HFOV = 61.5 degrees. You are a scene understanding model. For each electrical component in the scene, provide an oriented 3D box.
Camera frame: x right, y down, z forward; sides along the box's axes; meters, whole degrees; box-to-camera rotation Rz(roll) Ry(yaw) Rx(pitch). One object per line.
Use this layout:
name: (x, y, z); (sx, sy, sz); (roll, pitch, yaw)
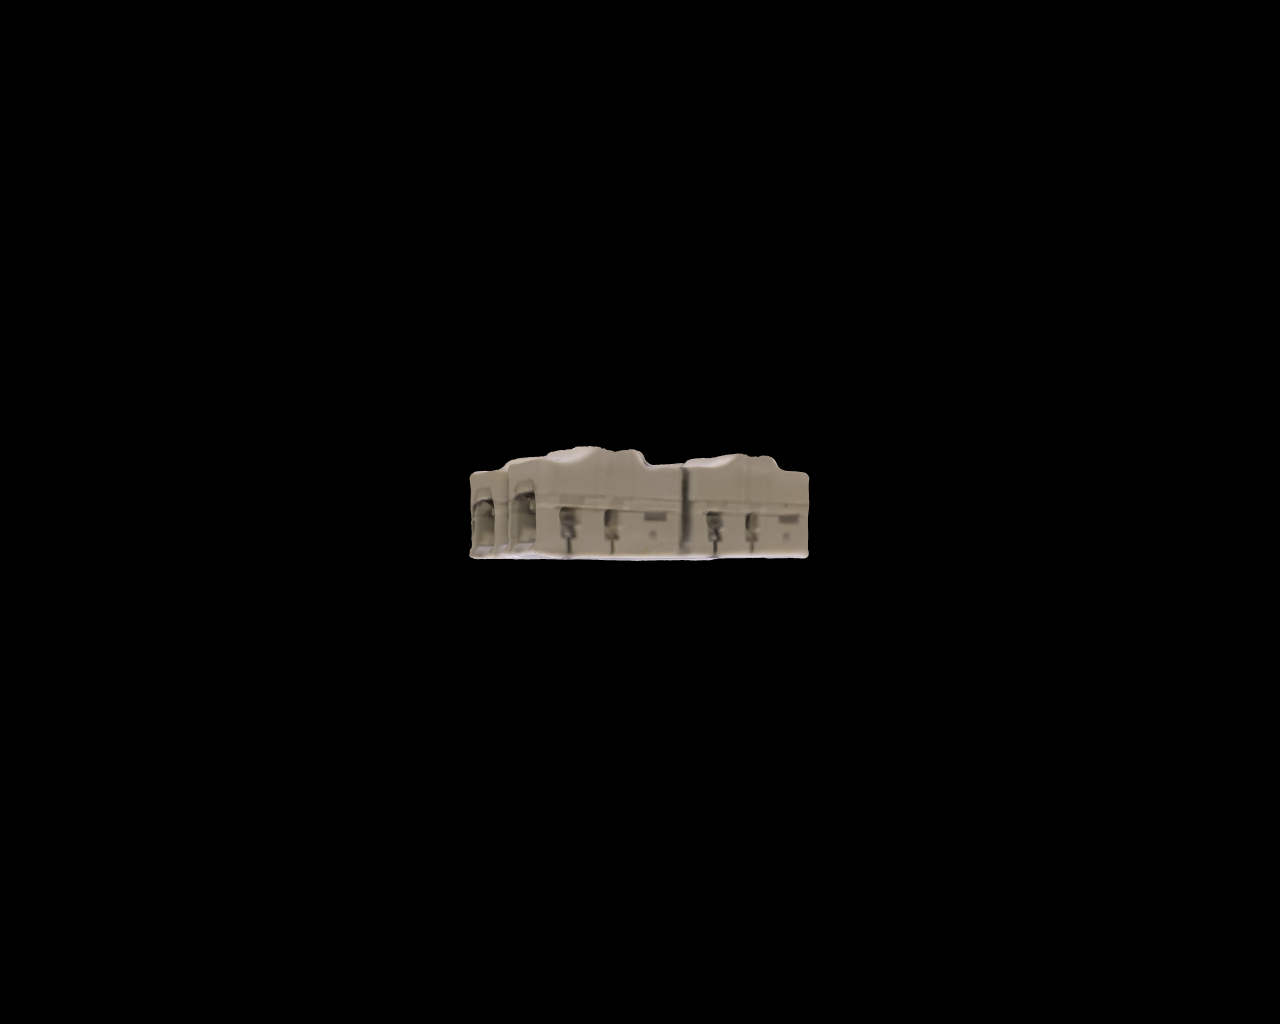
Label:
electrical component: (0.001, -0.003, 0.650); (0.186, 0.060, 0.105); (2, -3, -31)
